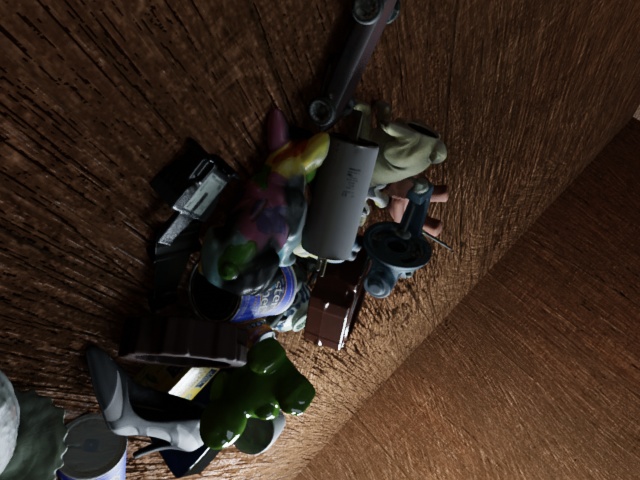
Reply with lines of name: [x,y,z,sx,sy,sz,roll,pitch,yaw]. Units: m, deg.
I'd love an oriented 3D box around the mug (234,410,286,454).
mug: [-0.097,0.314,0.950,0.109,0.081,0.107,-56,165,-2]

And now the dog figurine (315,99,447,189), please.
dog figurine: [0.089,-0.103,0.837,0.121,0.173,0.190,-5,125,-43]

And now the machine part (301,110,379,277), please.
machine part: [0.027,-0.061,0.761,0.079,0.079,0.243,-12,122,-54]

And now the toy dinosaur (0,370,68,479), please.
toy dinosaur: [-0.381,0.182,0.545,0.192,0.131,0.404,-45,155,-40]

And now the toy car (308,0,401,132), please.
toy car: [0.038,-0.231,0.688,0.202,0.053,0.089,-62,173,32]

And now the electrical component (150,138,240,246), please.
electrical component: [-0.158,-0.053,0.635,0.119,0.048,0.074,-50,156,7]

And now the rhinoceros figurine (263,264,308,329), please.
rhinoceros figurine: [-0.097,0.124,0.988,0.190,0.073,0.112,-58,168,12]

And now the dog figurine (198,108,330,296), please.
dog figurine: [-0.066,-0.054,0.706,0.191,0.109,0.219,-47,162,-58]

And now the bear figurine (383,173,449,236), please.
bear figurine: [0.190,-0.099,1.069,0.195,0.132,0.120,70,34,-68]

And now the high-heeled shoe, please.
high-heeled shoe: [-0.238,0.230,0.793,0.145,0.086,0.248,-22,124,-18]

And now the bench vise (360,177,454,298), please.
bench vise: [0.154,-0.015,0.943,0.223,0.129,0.240,-35,149,-41]

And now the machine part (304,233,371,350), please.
machine part: [0.045,0.098,1.063,0.201,0.087,0.200,-59,164,-45]

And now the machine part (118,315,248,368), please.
machine part: [-0.188,0.143,0.749,0.179,0.180,0.056,53,39,-66]

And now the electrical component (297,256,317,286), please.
electrical component: [-0.010,0.040,1.028,0.078,0.045,0.102,-40,162,-17]

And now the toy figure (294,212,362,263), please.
toy figure: [0.000,-0.006,0.885,0.180,0.089,0.082,17,78,-41]

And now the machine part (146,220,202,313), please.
machine part: [-0.199,0.033,0.712,0.084,0.039,0.138,-25,146,-51]

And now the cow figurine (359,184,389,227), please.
cow figurine: [0.079,-0.093,0.951,0.098,0.068,0.167,1,124,-53]

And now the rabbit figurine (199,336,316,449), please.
rabbit figurine: [-0.120,0.238,0.824,0.170,0.121,0.159,-39,-169,-22]

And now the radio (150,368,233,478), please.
radio: [-0.209,0.311,1.002,0.229,0.131,0.073,-49,157,1]

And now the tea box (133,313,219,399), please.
tea box: [-0.222,0.206,0.900,0.169,0.068,0.098,-48,156,-1]
